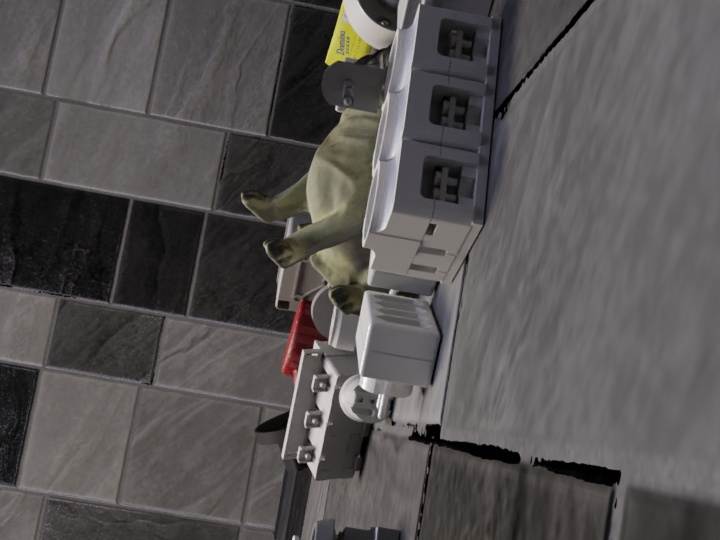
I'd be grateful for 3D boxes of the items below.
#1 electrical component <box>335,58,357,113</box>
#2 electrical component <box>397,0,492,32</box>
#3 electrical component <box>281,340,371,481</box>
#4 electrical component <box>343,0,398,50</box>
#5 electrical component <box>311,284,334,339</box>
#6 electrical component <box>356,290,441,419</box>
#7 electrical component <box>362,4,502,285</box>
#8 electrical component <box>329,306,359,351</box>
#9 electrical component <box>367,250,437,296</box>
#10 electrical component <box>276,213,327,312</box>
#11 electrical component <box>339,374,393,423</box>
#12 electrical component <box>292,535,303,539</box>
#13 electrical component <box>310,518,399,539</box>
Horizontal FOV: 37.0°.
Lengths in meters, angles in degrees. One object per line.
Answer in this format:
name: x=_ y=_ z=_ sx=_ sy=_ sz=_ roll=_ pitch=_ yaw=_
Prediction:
electrical component: x=0.021 y=-0.175 z=1.041 sx=0.075 sy=0.083 sz=0.047 roll=-91 pitch=12 yaw=-70
electrical component: x=0.065 y=-0.215 z=0.750 sx=0.078 sy=0.057 sz=0.113 roll=-86 pitch=8 yaw=-55
electrical component: x=-0.023 y=0.133 z=1.015 sx=0.063 sy=0.079 sz=0.121 roll=-127 pitch=43 yaw=-54
electrical component: x=0.034 y=-0.262 z=1.026 sx=0.064 sy=0.099 sz=0.099 roll=159 pitch=121 yaw=-77
electrical component: x=0.000 y=0.000 z=0.978 sx=0.074 sy=0.052 sz=0.138 roll=-147 pitch=81 yaw=-85
electrical component: x=0.021 y=0.063 z=0.734 sx=0.083 sy=0.047 sz=0.075 roll=-98 pitch=19 yaw=-76
electrical component: x=0.043 y=-0.080 z=0.682 sx=0.089 sy=0.062 sz=0.150 roll=109 pitch=170 yaw=-65
electrical component: x=0.003 y=0.050 z=0.939 sx=0.045 sy=0.055 sz=0.045 roll=-170 pitch=90 yaw=-86
electrical component: x=0.031 y=-0.010 z=0.775 sx=0.076 sy=0.047 sz=0.065 roll=106 pitch=173 yaw=-52
electrical component: x=-0.032 y=-0.005 z=1.170 sx=0.056 sy=0.109 sz=0.108 roll=-88 pitch=9 yaw=-48
electrical component: x=0.006 y=0.107 z=0.886 sx=0.046 sy=0.040 sz=0.040 roll=172 pitch=108 yaw=-79
electrical component: x=-0.048 y=0.312 z=1.030 sx=0.100 sy=0.048 sz=0.099 roll=-147 pitch=68 yaw=-85
electrical component: x=-0.006 y=0.195 z=0.726 sx=0.066 sy=0.055 sz=0.048 roll=108 pitch=171 yaw=-61
